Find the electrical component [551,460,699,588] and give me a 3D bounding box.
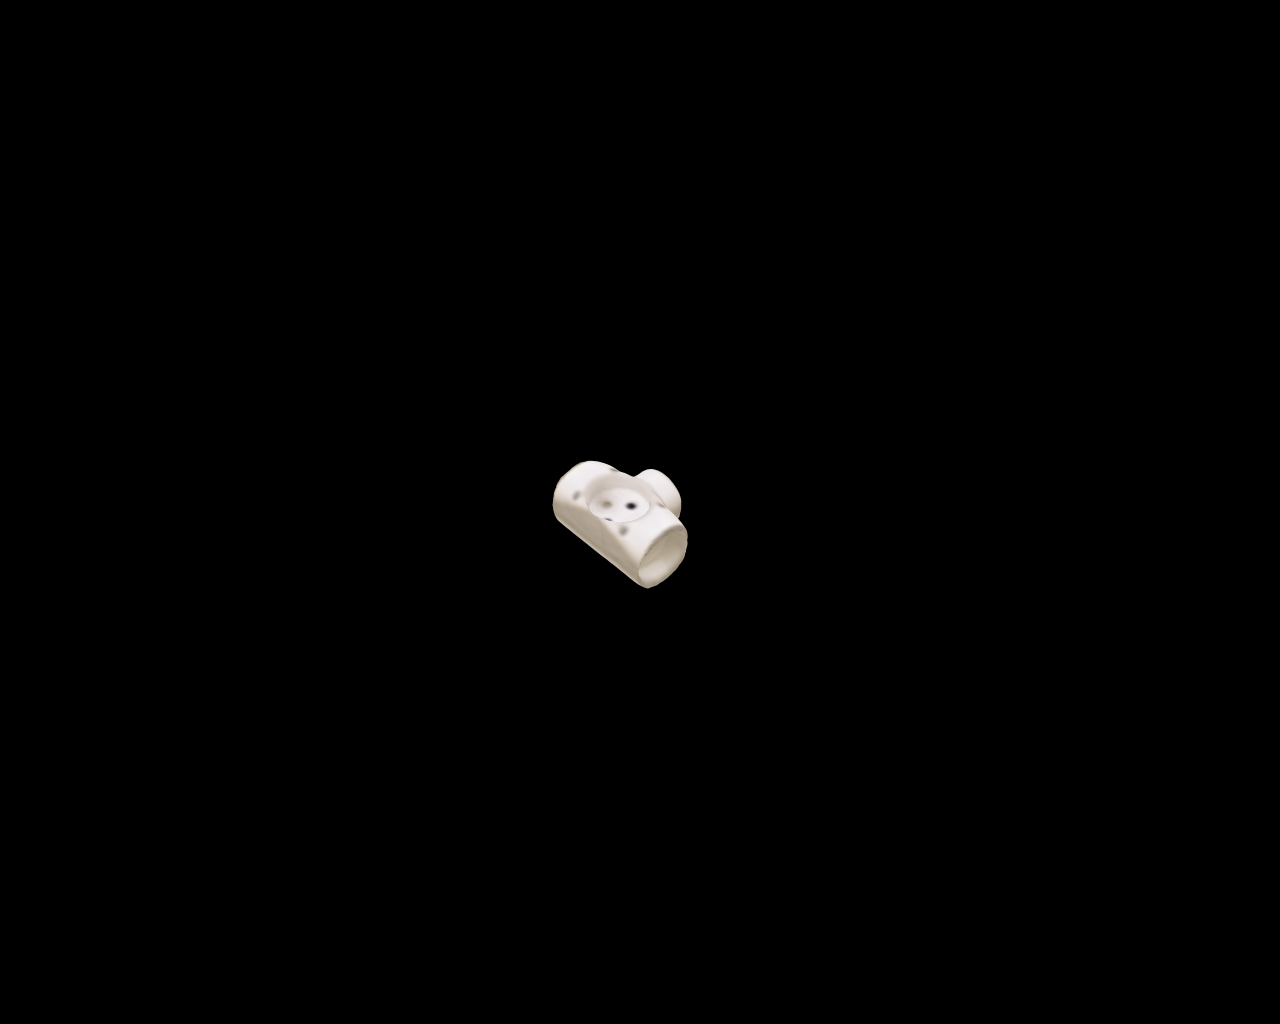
[{"bbox_3d":[0.001,-0.003,0.650,0.079,0.044,0.077,-33,54,-29],"label":"electrical component"}]
